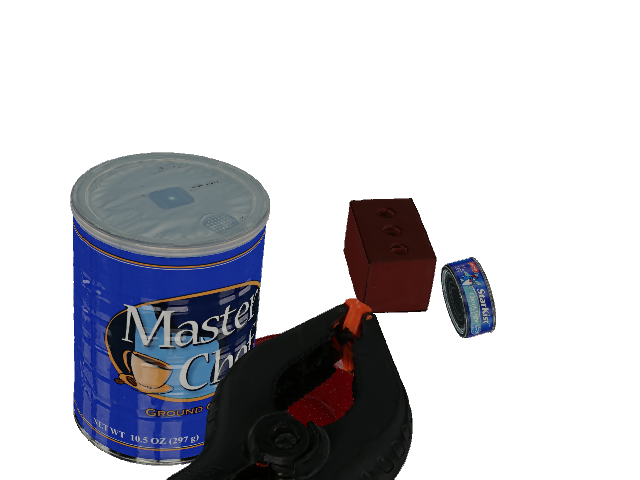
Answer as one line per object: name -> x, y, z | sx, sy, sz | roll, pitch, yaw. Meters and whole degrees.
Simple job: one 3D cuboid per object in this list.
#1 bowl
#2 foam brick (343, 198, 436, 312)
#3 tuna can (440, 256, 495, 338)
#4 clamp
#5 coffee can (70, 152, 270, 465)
bowl -> -0.030, 0.162, 1.023 | 0.162, 0.055, 0.162 | -4, 37, 3
foam brick -> 0.052, 0.011, 0.817 | 0.053, 0.051, 0.078 | -2, 39, -12
tuna can -> 0.161, 0.063, 1.171 | 0.033, 0.086, 0.086 | -14, 2, -7
clamp -> -0.006, 0.091, 0.389 | 0.120, 0.039, 0.171 | 26, 50, 18
coffee can -> -0.084, 0.036, 0.586 | 0.102, 0.140, 0.103 | 5, 30, -3
